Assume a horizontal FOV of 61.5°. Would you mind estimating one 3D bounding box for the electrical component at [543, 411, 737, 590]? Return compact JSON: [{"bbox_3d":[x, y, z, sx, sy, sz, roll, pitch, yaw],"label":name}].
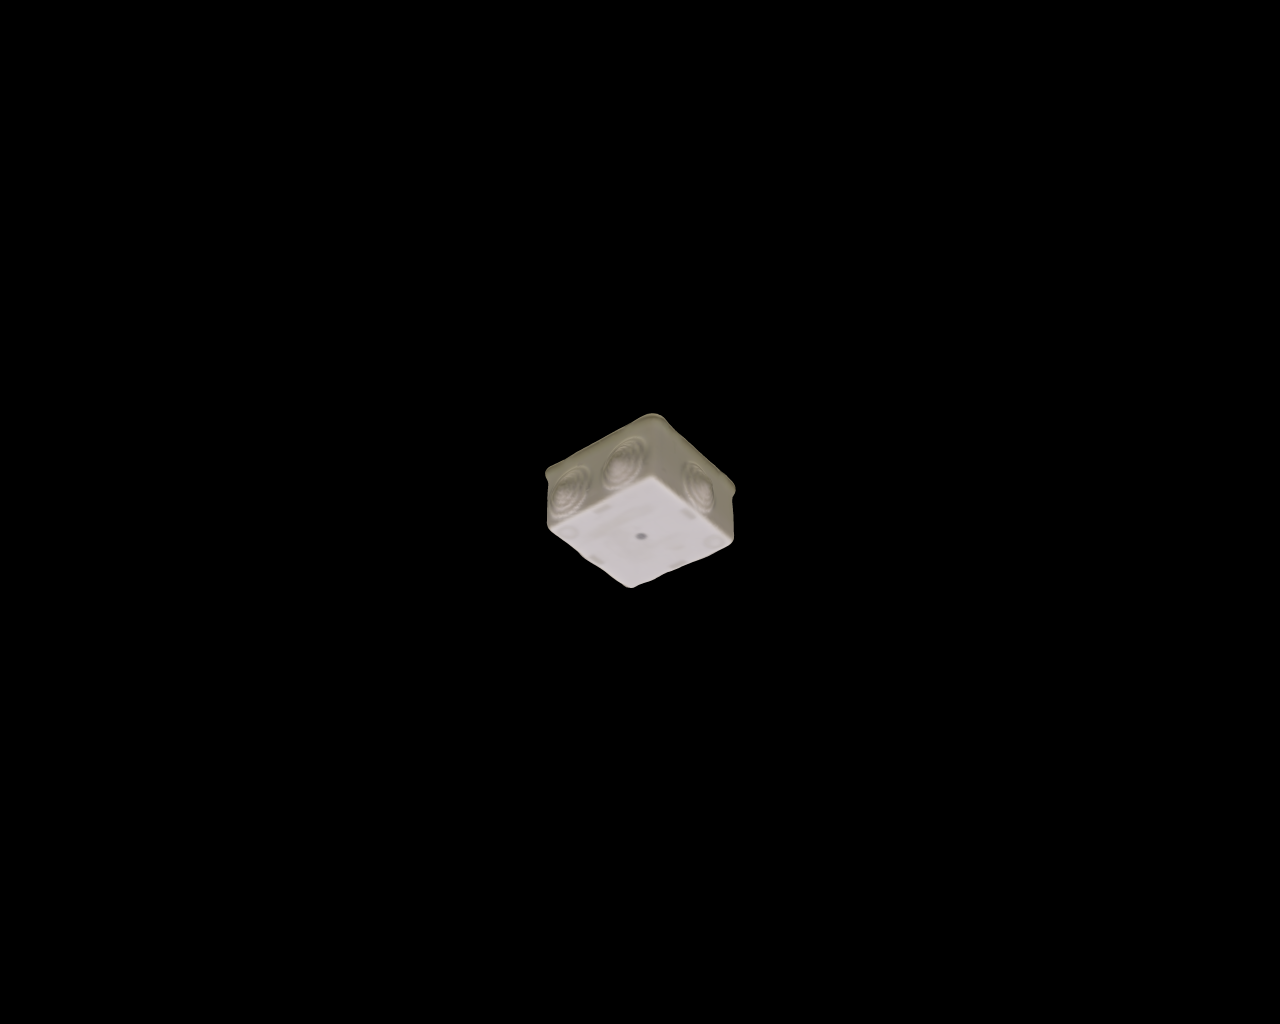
[{"bbox_3d":[0.001,-0.003,0.650,0.099,0.048,0.099,-25,-45,28],"label":"electrical component"}]
